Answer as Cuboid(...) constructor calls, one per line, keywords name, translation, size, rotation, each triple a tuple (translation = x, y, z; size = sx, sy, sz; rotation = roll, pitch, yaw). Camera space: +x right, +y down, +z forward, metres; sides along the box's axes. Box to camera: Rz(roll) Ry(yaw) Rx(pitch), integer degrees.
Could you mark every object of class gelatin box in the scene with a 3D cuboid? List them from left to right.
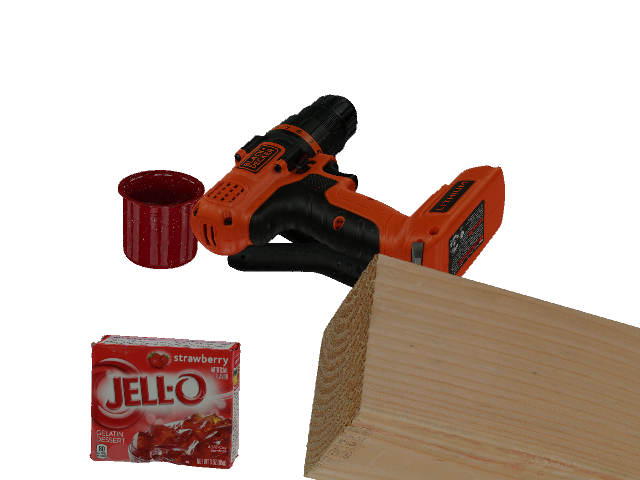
Cuboid(name="gelatin box", translation=(-0.094, 0.097, 0.648), size=(0.089, 0.073, 0.030), rotation=(3, 6, 7))

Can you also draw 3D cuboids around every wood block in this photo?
Cuboid(name="wood block", translation=(0.106, 0.091, 0.550), size=(0.206, 0.090, 0.090), rotation=(16, -36, -11))

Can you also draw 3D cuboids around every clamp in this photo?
Cuboid(name="clamp", translation=(0.006, 0.015, 1.040), size=(0.210, 0.036, 0.164), rotation=(19, 22, -1))

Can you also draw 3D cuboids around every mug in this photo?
Cuboid(name="mug", translation=(-0.180, -0.027, 1.172), size=(0.093, 0.081, 0.117), rotation=(-10, 31, -27))

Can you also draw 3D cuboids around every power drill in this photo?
Cuboid(name="power drill", translation=(0.029, -0.036, 0.747), size=(0.188, 0.057, 0.184), rotation=(16, 44, 29))
